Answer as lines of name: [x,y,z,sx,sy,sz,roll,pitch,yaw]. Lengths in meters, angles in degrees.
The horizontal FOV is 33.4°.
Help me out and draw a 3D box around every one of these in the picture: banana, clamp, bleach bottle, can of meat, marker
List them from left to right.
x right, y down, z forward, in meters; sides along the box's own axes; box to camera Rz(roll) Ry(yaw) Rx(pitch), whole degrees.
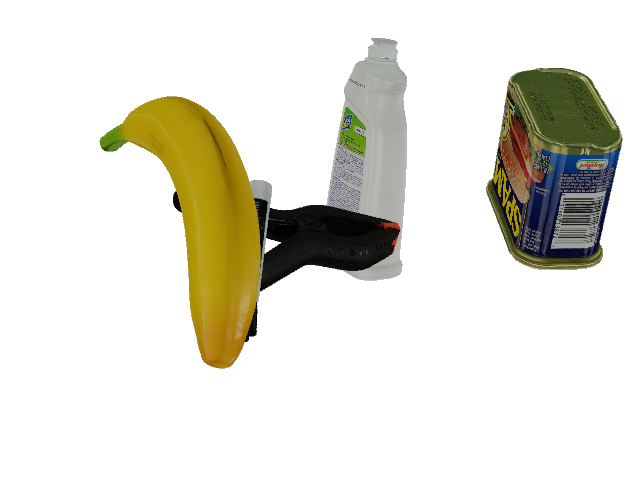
banana: [-0.065,-0.022,0.554,0.037,0.070,0.198,13,30,-35]
marker: [-0.049,0.014,0.756,0.020,0.121,0.020,4,-26,2]
clamp: [-0.014,0.002,0.959,0.209,0.036,0.165,4,27,-26]
bleach bottle: [0.057,-0.090,1.157,0.067,0.251,0.103,-6,24,-33]
can of meat: [0.140,-0.046,0.644,0.057,0.084,0.102,-1,36,-5]
